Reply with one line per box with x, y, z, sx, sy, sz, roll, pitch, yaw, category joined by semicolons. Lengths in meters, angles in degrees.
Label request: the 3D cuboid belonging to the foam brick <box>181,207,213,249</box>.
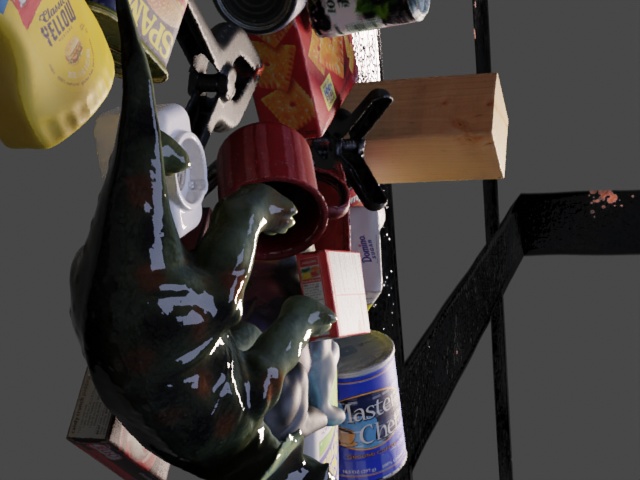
-0.102;0.016;0.841;0.078;0.051;0.053;66;28;-51;foam brick

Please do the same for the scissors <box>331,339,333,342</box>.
-0.056;0.125;1.004;0.201;0.096;0.016;-55;163;-8;scissors

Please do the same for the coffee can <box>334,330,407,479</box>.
0.038;0.183;1.176;0.102;0.103;0.140;-54;139;-61;coffee can

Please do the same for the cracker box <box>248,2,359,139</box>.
-0.024;-0.228;1.059;0.164;0.072;0.214;-61;145;-56;cracker box

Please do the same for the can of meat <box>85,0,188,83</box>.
-0.132;-0.168;0.728;0.102;0.057;0.084;48;55;-63;can of meat

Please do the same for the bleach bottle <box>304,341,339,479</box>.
-0.012;0.234;1.090;0.102;0.068;0.251;-49;137;-64;bleach bottle

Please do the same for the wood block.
0.106;-0.127;1.233;0.090;0.206;0.090;62;32;-52;wood block

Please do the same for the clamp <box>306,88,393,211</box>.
0.031;-0.107;1.115;0.172;0.039;0.120;34;-65;59;clamp

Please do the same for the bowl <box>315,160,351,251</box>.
-0.007;0.001;1.073;0.162;0.055;0.162;178;-90;-83;bowl

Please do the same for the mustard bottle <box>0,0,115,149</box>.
-0.180;-0.152;0.602;0.096;0.058;0.191;-63;147;-42;mustard bottle

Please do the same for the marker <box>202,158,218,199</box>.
-0.099;-0.047;0.906;0.121;0.020;0.020;-54;139;-61;marker

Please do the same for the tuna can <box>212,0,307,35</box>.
-0.054;-0.226;0.946;0.033;0.086;0.086;-58;143;-56;tuna can

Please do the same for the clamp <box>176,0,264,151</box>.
-0.093;-0.122;0.896;0.209;0.036;0.164;-31;129;-74;clamp

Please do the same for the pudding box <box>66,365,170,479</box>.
-0.132;0.108;0.765;0.090;0.039;0.113;59;34;-55;pudding box

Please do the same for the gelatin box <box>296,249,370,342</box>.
0.012;0.046;0.901;0.089;0.030;0.073;5;75;-70;gelatin box

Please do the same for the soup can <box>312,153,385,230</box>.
0.031;-0.051;1.222;0.102;0.069;0.068;63;32;-52;soup can

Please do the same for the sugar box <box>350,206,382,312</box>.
0.035;0.031;1.158;0.176;0.048;0.093;118;-30;-74;sugar box

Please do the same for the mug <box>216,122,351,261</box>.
-0.032;-0.043;0.884;0.081;0.117;0.093;-99;-163;-45;mug
